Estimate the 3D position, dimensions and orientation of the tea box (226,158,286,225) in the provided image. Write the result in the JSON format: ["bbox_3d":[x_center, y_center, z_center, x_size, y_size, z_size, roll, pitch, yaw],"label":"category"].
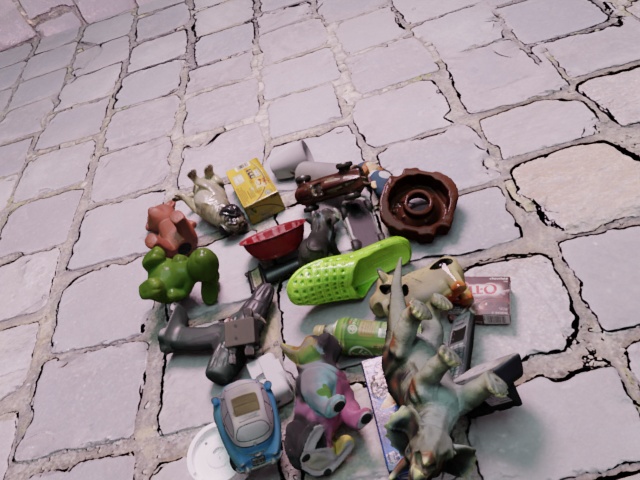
[{"bbox_3d":[-0.167,-0.128,1.380,0.098,0.068,0.170,-26,47,-5],"label":"tea box"}]

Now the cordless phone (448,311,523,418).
[{"bbox_3d":[0.267,0.188,0.895,0.146,0.088,0.184,-41,24,46],"label":"cordless phone"}]

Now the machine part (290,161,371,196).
[{"bbox_3d":[0.023,-0.150,1.310,0.243,0.079,0.079,10,52,41],"label":"machine part"}]

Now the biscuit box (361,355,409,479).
[{"bbox_3d":[0.122,0.292,0.898,0.059,0.062,0.203,-17,45,4],"label":"biscuit box"}]

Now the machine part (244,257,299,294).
[{"bbox_3d":[-0.098,0.070,1.199,0.139,0.039,0.084,-26,37,-3],"label":"machine part"}]

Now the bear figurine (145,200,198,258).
[{"bbox_3d":[-0.386,-0.041,1.339,0.120,0.131,0.196,-42,54,-4],"label":"bear figurine"}]

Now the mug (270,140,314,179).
[{"bbox_3d":[-0.079,-0.214,1.423,0.107,0.080,0.110,-23,48,12],"label":"mug"}]

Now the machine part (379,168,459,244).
[{"bbox_3d":[0.216,-0.075,1.181,0.179,0.056,0.179,-3,62,6],"label":"machine part"}]

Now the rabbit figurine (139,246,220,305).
[{"bbox_3d":[-0.284,0.082,1.170,0.170,0.159,0.121,-23,44,24],"label":"rabbit figurine"}]

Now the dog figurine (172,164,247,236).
[{"bbox_3d":[-0.254,-0.088,1.377,0.191,0.121,0.172,39,28,6],"label":"dog figurine"}]

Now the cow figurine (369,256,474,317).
[{"bbox_3d":[0.180,0.092,1.023,0.195,0.085,0.127,-28,42,21],"label":"cow figurine"}]

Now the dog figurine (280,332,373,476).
[{"bbox_3d":[-0.014,0.268,0.935,0.191,0.108,0.219,-56,33,6],"label":"dog figurine"}]

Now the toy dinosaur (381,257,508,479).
[{"bbox_3d":[0.152,0.206,0.838,0.192,0.131,0.405,-57,21,21],"label":"toy dinosaur"}]

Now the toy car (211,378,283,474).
[{"bbox_3d":[-0.121,0.288,0.879,0.109,0.102,0.162,-14,43,-11],"label":"toy car"}]

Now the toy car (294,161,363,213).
[{"bbox_3d":[0.014,-0.120,1.236,0.053,0.089,0.202,-13,1,-44],"label":"toy car"}]

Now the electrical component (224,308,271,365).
[{"bbox_3d":[-0.141,0.184,1.032,0.078,0.045,0.102,-18,63,9],"label":"electrical component"}]

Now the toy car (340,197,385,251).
[{"bbox_3d":[0.096,-0.024,1.203,0.073,0.056,0.202,-14,46,-2],"label":"toy car"}]

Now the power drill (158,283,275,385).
[{"bbox_3d":[-0.216,0.180,1.117,0.207,0.085,0.232,7,54,15],"label":"power drill"}]

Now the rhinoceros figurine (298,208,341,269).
[{"bbox_3d":[-0.002,-0.004,1.176,0.073,0.112,0.190,-7,27,20],"label":"rhinoceros figurine"}]

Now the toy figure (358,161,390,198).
[{"bbox_3d":[0.138,-0.149,1.302,0.058,0.064,0.155,-48,50,10],"label":"toy figure"}]
